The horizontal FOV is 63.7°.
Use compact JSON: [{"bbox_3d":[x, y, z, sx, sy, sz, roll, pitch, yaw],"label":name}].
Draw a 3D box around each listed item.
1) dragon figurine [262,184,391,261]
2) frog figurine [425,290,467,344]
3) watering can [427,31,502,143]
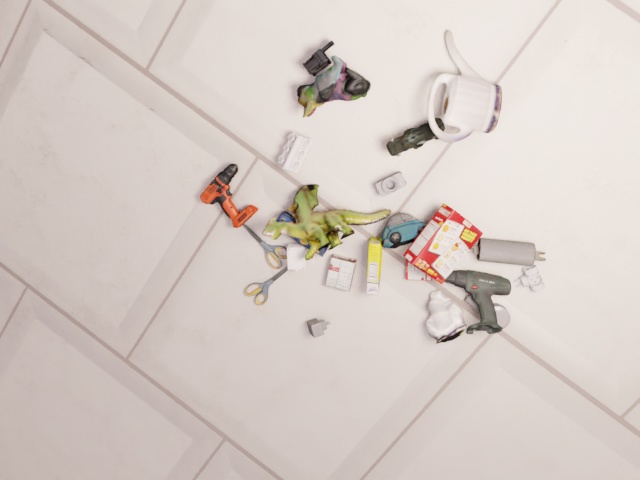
[{"bbox_3d":[0.005,-0.086,1.706,0.412,0.120,0.246,-27,73,-11],"label":"dragon figurine"},{"bbox_3d":[0.410,0.255,1.729,0.136,0.122,0.162,-40,56,24],"label":"frog figurine"},{"bbox_3d":[0.445,-0.456,1.561,0.224,0.103,0.350,12,83,-3],"label":"watering can"}]
